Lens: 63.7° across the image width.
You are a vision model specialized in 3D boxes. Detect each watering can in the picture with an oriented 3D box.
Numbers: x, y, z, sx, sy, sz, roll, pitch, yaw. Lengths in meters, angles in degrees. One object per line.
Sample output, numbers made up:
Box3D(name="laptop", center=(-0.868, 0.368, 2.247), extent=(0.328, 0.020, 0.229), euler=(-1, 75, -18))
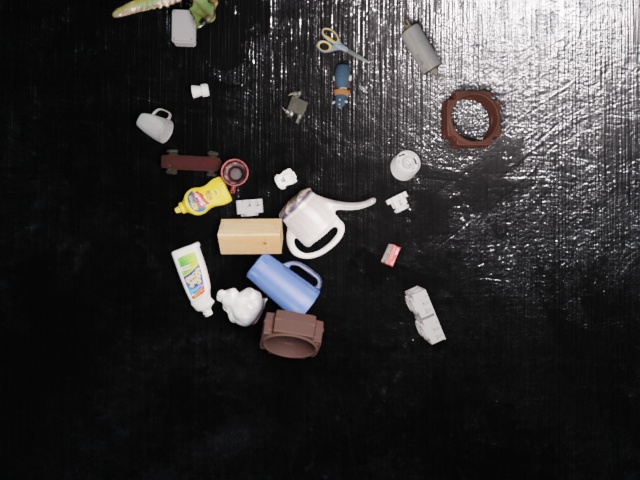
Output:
Box3D(name="watering can", center=(0.005, -0.089, 1.778), extent=(0.345, 0.224, 0.105), euler=(-42, 5, 12))

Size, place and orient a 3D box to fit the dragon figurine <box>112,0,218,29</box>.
Box3D(name="dragon figurine", center=(-0.460, -0.803, 1.716), extent=(0.243, 0.415, 0.120), euler=(37, -17, 4))

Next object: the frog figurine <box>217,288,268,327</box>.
Box3D(name="frog figurine", center=(-0.274, 0.215, 1.756), extent=(0.158, 0.135, 0.125), euler=(32, 23, -15))
